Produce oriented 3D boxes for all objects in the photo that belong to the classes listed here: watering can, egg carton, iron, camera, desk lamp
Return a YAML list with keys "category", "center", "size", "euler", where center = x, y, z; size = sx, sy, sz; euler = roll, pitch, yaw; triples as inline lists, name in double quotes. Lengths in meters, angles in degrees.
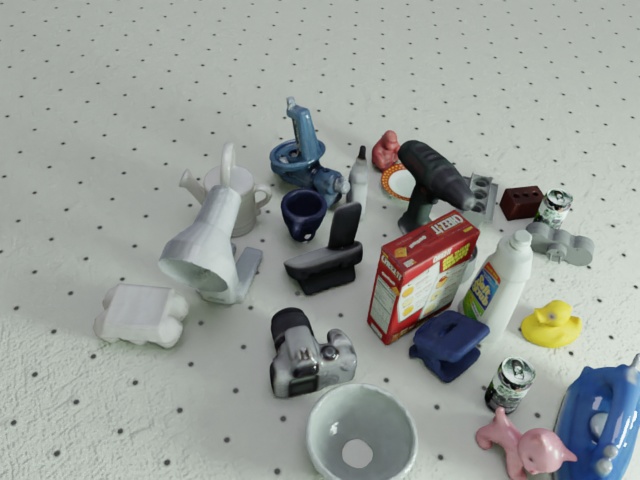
- category: "watering can"
  center: [-0.186, -0.104, 1.125]
  size: [0.173, 0.194, 0.100]
  euler: [-12, 50, -14]
- category: "egg carton"
  center: [-0.307, 0.132, 0.991]
  size: [0.150, 0.069, 0.107]
  euler: [4, 48, 0]
- category: "iron"
  center: [0.427, 0.290, 0.855]
  size: [0.118, 0.141, 0.259]
  euler: [24, 51, 17]
- category: "camera"
  center: [-0.022, 0.173, 0.954]
  size: [0.143, 0.101, 0.136]
  euler: [-11, 50, -13]
- category: "desk lamp"
  center: [-0.183, 0.022, 1.001]
  size: [0.117, 0.214, 0.203]
  euler: [13, 49, 8]

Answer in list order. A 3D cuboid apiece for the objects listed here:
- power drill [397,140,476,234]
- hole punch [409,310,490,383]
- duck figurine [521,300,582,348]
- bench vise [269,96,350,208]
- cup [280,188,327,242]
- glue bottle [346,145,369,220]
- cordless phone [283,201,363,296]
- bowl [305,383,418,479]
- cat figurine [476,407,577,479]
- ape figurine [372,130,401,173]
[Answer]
- category: "power drill"
  center: [0.217, -0.080, 1.123]
  size: [0.076, 0.208, 0.229]
  euler: [-15, 51, -17]
- category: "hole punch"
  center: [0.219, 0.171, 0.980]
  size: [0.109, 0.091, 0.100]
  euler: [-32, 58, -28]
- category: "duck figurine"
  center: [0.422, 0.142, 1.023]
  size: [0.104, 0.086, 0.077]
  euler: [1, 48, -3]
- category: "bench vise"
  center: [-0.014, -0.184, 1.191]
  size: [0.207, 0.220, 0.122]
  euler: [22, 51, 15]
- category: "cup"
  center: [-0.035, -0.031, 1.138]
  size: [0.091, 0.095, 0.118]
  euler: [10, 49, 5]
- category: "glue bottle"
  center: [0.080, -0.123, 1.176]
  size: [0.037, 0.173, 0.078]
  euler: [-2, 49, -5]
- category: "cordless phone"
  center: [0.010, 0.004, 1.050]
  size: [0.148, 0.185, 0.094]
  euler: [-21, 53, -20]
- category: "bowl"
  center: [0.059, 0.305, 0.860]
  size: [0.167, 0.075, 0.167]
  euler: [2, 48, -2]
- category: "cat figurine"
  center: [0.307, 0.302, 0.852]
  size: [0.067, 0.118, 0.127]
  euler: [-31, 57, -27]
- category: "ape figurine"
  center: [0.154, -0.210, 1.312]
  size: [0.078, 0.092, 0.076]
  euler: [-15, 51, -16]
